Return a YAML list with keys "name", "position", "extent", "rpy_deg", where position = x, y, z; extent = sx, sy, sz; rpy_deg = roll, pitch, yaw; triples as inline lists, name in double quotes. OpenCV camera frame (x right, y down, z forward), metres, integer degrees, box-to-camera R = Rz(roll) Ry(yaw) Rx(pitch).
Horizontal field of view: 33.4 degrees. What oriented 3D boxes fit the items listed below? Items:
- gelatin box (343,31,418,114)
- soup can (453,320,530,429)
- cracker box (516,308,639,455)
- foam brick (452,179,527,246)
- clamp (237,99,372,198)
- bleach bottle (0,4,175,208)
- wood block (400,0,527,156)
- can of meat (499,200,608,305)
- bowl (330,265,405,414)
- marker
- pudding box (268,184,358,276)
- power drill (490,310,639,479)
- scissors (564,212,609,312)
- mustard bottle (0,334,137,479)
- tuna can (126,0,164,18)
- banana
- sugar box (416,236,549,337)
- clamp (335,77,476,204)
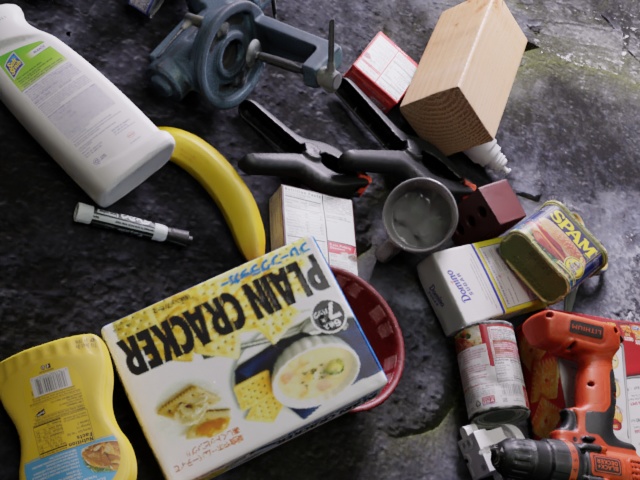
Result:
- name: "gelatin box"
  position: [0.079, -0.210, 1.342]
  extent: [0.073, 0.030, 0.089]
  rpy_deg: [40, 49, -6]
- name: "soup can"
  position: [0.187, 0.147, 1.162]
  extent: [0.068, 0.069, 0.102]
  rpy_deg: [9, 59, -27]
- name: "cracker box"
  position: [0.319, 0.195, 1.209]
  extent: [0.164, 0.072, 0.213]
  rpy_deg: [10, 60, -25]
- name: "foam brick"
  position: [0.195, -0.027, 1.268]
  extent: [0.051, 0.078, 0.053]
  rpy_deg: [-16, 72, -39]
- name: "clamp"
  position: [-0.023, -0.098, 1.203]
  extent: [0.171, 0.039, 0.120]
  rpy_deg: [19, 44, -30]
- name: "bleach bottle"
  position: [-0.265, -0.155, 1.069]
  extent: [0.102, 0.068, 0.251]
  rpy_deg: [-40, 85, -23]
- name: "wood block"
  position: [0.185, -0.211, 1.352]
  extent: [0.090, 0.090, 0.206]
  rpy_deg: [50, 44, -28]
- name: "can of meat"
  position: [0.268, 0.015, 1.235]
  extent: [0.083, 0.058, 0.102]
  rpy_deg: [-31, 75, -38]
- name: "bowl"
  position: [0.004, 0.107, 1.082]
  extent: [0.162, 0.055, 0.162]
  rpy_deg: [15, 55, -23]
- name: "marker"
  position: [-0.185, -0.014, 1.065]
  extent: [0.121, 0.020, 0.020]
  rpy_deg: [15, 55, -23]
- name: "pudding box"
  position: [-0.007, 0.001, 1.153]
  extent: [0.089, 0.039, 0.113]
  rpy_deg: [11, 55, -23]
- name: "power drill"
  position: [0.255, 0.171, 1.108]
  extent: [0.184, 0.057, 0.187]
  rpy_deg: [14, 61, -22]
- name: "scissors"
  position: [0.327, 0.044, 1.316]
  extent: [0.096, 0.016, 0.201]
  rpy_deg: [39, 36, -23]
- name: "mustard bottle"
  position: [-0.206, 0.182, 0.896]
  extent: [0.096, 0.058, 0.192]
  rpy_deg: [-17, 70, -5]
- name: "tuna can"
  position: [-0.182, -0.295, 1.198]
  extent: [0.033, 0.086, 0.086]
  rpy_deg: [32, 50, -8]
- name: "banana"
  position: [-0.119, -0.058, 1.126]
  extent: [0.198, 0.037, 0.069]
  rpy_deg: [41, 79, 1]
- name: "sugar box"
  position: [0.201, 0.048, 1.246]
  extent: [0.175, 0.048, 0.093]
  rpy_deg: [-12, 71, -34]
- name: "clamp"
  position: [0.097, -0.094, 1.261]
  extent: [0.209, 0.036, 0.164]
  rpy_deg: [32, 35, -18]
